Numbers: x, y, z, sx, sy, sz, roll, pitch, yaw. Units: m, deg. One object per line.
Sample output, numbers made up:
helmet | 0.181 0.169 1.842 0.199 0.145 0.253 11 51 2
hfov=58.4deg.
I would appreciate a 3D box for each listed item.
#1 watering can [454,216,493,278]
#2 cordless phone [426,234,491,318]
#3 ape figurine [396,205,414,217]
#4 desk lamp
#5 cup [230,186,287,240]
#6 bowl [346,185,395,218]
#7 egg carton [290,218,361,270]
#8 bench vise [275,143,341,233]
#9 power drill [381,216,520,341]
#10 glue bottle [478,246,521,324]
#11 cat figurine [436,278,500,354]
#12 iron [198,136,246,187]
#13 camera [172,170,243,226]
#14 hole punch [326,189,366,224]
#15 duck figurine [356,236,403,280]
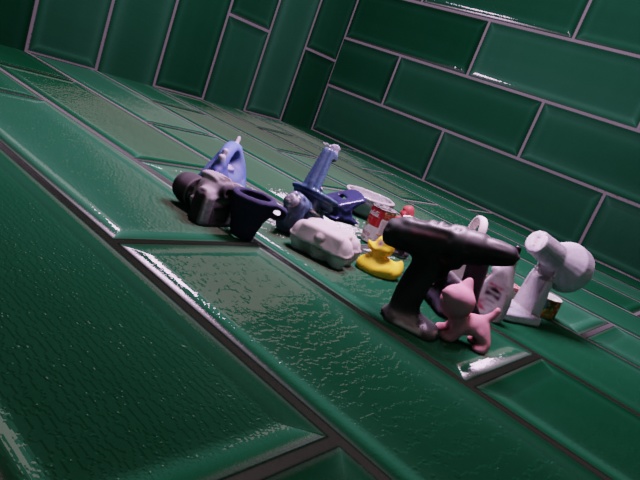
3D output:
watering can | 0.326 0.033 1.314 0.173 0.194 0.100 15 16 -23
cordless phone | 0.298 0.064 1.180 0.094 0.185 0.147 16 16 -20
ape figurine | 0.264 -0.065 1.781 0.076 0.092 0.078 23 15 6
desk lamp | 0.514 0.089 1.335 0.204 0.213 0.117 12 17 -30
cup | -0.131 -0.045 1.153 0.118 0.095 0.092 21 15 0
bowl | 0.149 -0.112 1.822 0.167 0.075 0.167 20 15 -5
egg carton | 0.011 0.004 1.226 0.150 0.069 0.107 26 15 18
bench vise | -0.008 -0.116 1.331 0.121 0.220 0.207 21 15 -1
power drill | 0.202 0.063 1.005 0.229 0.208 0.076 26 15 17
glue bottle | 0.392 0.090 1.241 0.078 0.173 0.037 29 17 28
cat figurine | 0.264 0.129 1.035 0.128 0.118 0.067 20 15 -6
iron | -0.233 -0.174 1.382 0.118 0.141 0.258 20 15 -5
camera | -0.230 -0.099 1.200 0.136 0.101 0.144 30 17 30
hole punch | 0.066 -0.105 1.651 0.101 0.091 0.108 13 17 -28
duck figurine | 0.141 0.035 1.265 0.105 0.086 0.077 19 15 -9
